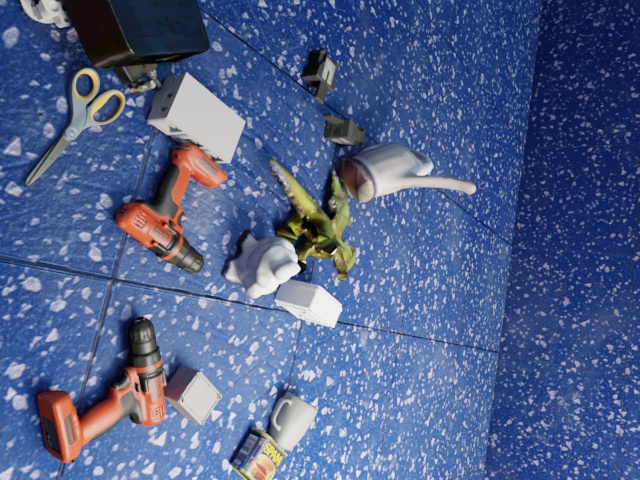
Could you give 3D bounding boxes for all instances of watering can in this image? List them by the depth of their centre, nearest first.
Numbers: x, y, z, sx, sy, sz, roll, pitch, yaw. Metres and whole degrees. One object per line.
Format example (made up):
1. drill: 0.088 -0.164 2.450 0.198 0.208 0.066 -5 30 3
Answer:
1. watering can: 0.181 -0.158 1.232 0.226 0.353 0.102 -22 124 -21

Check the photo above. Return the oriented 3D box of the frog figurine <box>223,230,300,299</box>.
1. frog figurine: -0.091 0.052 0.995 0.140 0.159 0.120 -48 131 -39

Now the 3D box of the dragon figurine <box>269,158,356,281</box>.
1. dragon figurine: 0.004 -0.060 1.192 0.248 0.122 0.402 -66 143 -51
